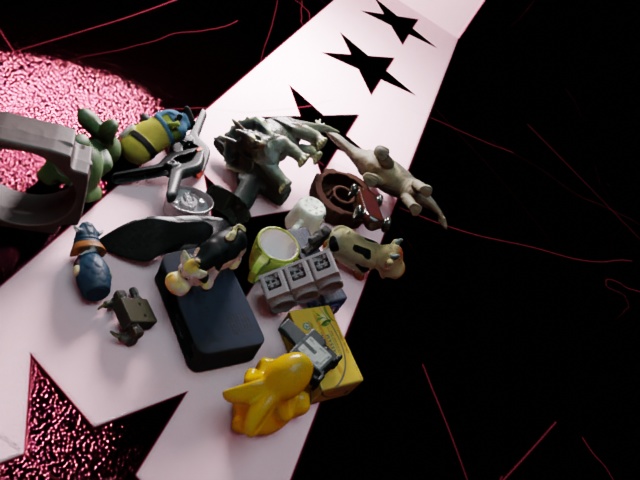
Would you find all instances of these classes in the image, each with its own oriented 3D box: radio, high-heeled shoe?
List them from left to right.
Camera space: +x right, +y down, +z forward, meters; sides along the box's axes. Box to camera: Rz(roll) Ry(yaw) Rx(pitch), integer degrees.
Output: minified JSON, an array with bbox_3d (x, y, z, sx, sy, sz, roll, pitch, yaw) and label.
[{"bbox_3d":[-0.302,-0.013,1.076,0.249,0.086,0.145,0,10,-8],"label":"high-heeled shoe"},{"bbox_3d":[-0.208,0.122,0.991,0.131,0.073,0.230,-9,55,-37],"label":"radio"}]

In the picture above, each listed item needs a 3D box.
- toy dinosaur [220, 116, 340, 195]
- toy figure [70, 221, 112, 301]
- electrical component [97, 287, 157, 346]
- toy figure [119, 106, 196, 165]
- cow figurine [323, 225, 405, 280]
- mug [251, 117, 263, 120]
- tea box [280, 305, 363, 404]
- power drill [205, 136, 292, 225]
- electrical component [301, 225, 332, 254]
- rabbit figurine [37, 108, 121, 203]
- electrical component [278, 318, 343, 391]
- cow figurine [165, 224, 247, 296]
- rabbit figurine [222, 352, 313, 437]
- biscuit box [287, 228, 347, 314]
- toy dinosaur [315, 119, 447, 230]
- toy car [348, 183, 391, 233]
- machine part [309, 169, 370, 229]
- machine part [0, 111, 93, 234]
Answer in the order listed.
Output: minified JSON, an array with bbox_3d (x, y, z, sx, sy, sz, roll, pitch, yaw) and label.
[{"bbox_3d":[-0.096,-0.238,1.282,0.192,0.131,0.405,38,31,1],"label":"toy dinosaur"},{"bbox_3d":[-0.410,0.035,0.952,0.058,0.064,0.154,-28,58,2],"label":"toy figure"},{"bbox_3d":[-0.331,0.130,0.928,0.102,0.045,0.078,54,17,17],"label":"electrical component"},{"bbox_3d":[-0.361,-0.235,1.197,0.180,0.082,0.089,-31,64,-28],"label":"toy figure"},{"bbox_3d":[0.108,0.029,1.239,0.195,0.127,0.085,28,45,-4],"label":"cow figurine"},{"bbox_3d":[-0.165,-0.244,1.369,0.109,0.081,0.107,41,48,-12],"label":"mug"},{"bbox_3d":[-0.001,0.217,1.034,0.098,0.068,0.170,-5,55,-35],"label":"tea box"},{"bbox_3d":[-0.191,-0.136,1.250,0.232,0.086,0.207,34,33,-4],"label":"power drill"},{"bbox_3d":[-0.002,-0.003,1.154,0.021,0.063,0.094,45,41,12],"label":"electrical component"},{"bbox_3d":[-0.463,-0.181,1.076,0.121,0.159,0.170,21,27,0],"label":"rabbit figurine"},{"bbox_3d":[-0.028,0.198,0.955,0.119,0.047,0.075,37,50,12],"label":"electrical component"},{"bbox_3d":[-0.196,0.035,0.954,0.068,0.098,0.167,44,41,5],"label":"cow figurine"},{"bbox_3d":[-0.081,0.242,0.882,0.162,0.173,0.122,-15,64,-46],"label":"rabbit figurine"},{"bbox_3d":[-0.020,0.069,1.169,0.063,0.059,0.203,-7,54,-38],"label":"biscuit box"},{"bbox_3d":[0.164,-0.186,1.455,0.471,0.105,0.198,41,8,1],"label":"toy dinosaur"},{"bbox_3d":[0.115,-0.077,1.299,0.089,0.053,0.202,18,24,-13],"label":"toy car"},{"bbox_3d":[0.054,-0.106,1.387,0.179,0.056,0.179,17,45,-18],"label":"machine part"},{"bbox_3d":[-0.507,-0.112,0.924,0.201,0.201,0.087,12,43,-23],"label":"machine part"}]
